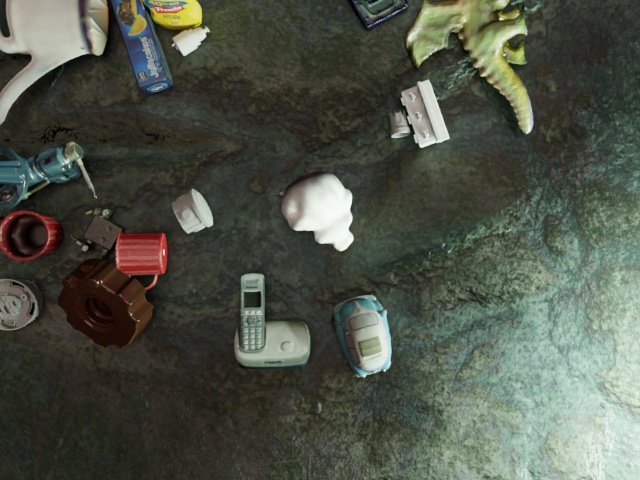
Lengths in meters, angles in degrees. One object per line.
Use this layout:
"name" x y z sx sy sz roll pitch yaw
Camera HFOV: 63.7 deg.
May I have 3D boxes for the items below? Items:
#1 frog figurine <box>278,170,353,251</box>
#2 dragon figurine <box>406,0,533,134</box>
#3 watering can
"frog figurine" 0.003 -0.051 1.007 0.138 0.121 0.161 -23 79 -23
"dragon figurine" 0.300 -0.412 1.062 0.242 0.122 0.411 -5 87 13
"watering can" -0.518 -0.388 0.979 0.224 0.104 0.348 0 87 -4
